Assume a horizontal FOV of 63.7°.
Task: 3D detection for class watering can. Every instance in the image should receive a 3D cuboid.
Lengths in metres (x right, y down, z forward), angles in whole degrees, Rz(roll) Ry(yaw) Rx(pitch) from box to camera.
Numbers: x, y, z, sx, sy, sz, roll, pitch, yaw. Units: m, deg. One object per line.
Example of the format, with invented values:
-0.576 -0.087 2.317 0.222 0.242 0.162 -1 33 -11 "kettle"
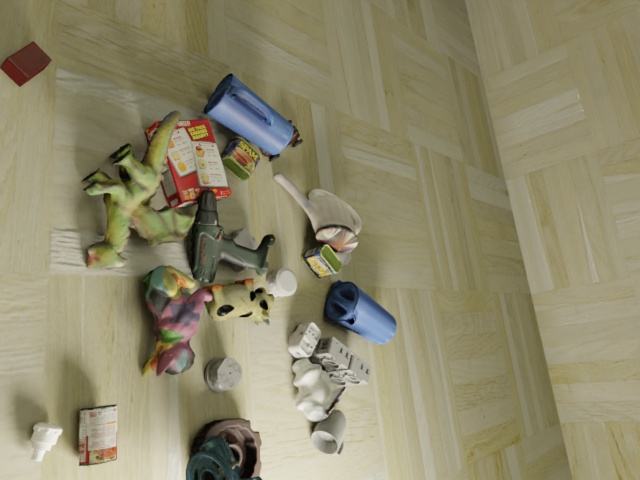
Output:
0.005 -0.082 1.622 0.345 0.102 0.230 21 39 -33 "watering can"

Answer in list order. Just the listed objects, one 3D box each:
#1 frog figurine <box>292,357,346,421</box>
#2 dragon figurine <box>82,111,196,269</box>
-0.023 0.412 1.423 0.160 0.120 0.140 35 50 14 "frog figurine"
-0.389 -0.100 1.182 0.239 0.121 0.418 54 55 -23 "dragon figurine"
